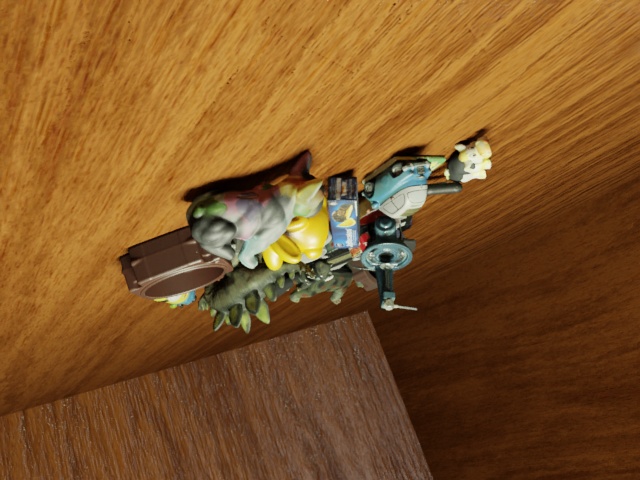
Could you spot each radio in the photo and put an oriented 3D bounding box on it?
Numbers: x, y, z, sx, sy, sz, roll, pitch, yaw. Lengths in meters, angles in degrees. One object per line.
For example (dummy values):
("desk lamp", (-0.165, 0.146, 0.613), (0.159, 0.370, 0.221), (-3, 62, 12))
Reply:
("radio", (0.051, 0.027, 1.547), (0.230, 0.073, 0.131), (-23, 166, 6))

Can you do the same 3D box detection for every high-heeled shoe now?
("high-heeled shoe", (-0.098, 0.075, 1.379), (0.145, 0.086, 0.249), (-16, -162, 24))

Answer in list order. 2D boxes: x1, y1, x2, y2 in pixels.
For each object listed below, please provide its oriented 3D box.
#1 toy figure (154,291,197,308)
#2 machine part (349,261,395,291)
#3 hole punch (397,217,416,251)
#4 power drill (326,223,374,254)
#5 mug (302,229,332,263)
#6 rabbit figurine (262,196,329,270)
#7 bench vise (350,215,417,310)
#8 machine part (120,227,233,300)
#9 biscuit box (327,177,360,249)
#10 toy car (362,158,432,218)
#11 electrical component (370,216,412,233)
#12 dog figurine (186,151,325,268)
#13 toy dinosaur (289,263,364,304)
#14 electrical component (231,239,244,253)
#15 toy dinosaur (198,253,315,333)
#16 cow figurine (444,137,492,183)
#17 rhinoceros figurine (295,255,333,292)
("toy figure", (-0.358, 0.122, 1.307), (0.089, 0.082, 0.180), (-20, 169, 2))
("machine part", (0.161, 0.073, 1.693), (0.179, 0.179, 0.056), (-5, 162, -47))
("hole punch", (0.235, -0.019, 1.648), (0.116, 0.092, 0.142), (-1, 168, 6))
("power drill", (-0.003, -0.004, 1.348), (0.207, 0.086, 0.232), (-19, 174, -36))
("mug", (-0.032, -0.013, 1.208), (0.109, 0.107, 0.080), (-31, 163, 28))
("rabbit figurine", (-0.077, -0.022, 1.075), (0.173, 0.162, 0.122), (16, 157, -39))
("bench vise", (0.154, 0.067, 1.274), (0.129, 0.241, 0.223), (4, 144, -5))
("machine part", (-0.294, 0.053, 1.127), (0.201, 0.087, 0.201), (-20, 165, -2))
("biscuit box", (0.053, -0.053, 1.143), (0.059, 0.063, 0.202), (-1, 150, 6))
("toy car", (0.172, -0.100, 1.123), (0.109, 0.103, 0.161), (-11, 167, -36))
("electrical component", (0.185, -0.060, 1.448), (0.115, 0.058, 0.134), (-18, 166, -4))
("dog figurine", (-0.097, -0.065, 0.920), (0.219, 0.109, 0.191), (-42, 136, 22))
("toy dinosaur", (0.020, 0.126, 1.814), (0.404, 0.131, 0.192), (-1, 144, -44))
("electrical component", (-0.161, -0.012, 1.121), (0.045, 0.078, 0.102), (-1, 170, 26))
("toy dinosaur", (-0.171, 0.104, 1.242), (0.105, 0.198, 0.471), (4, 154, -39))
("cow figurine", (0.327, -0.177, 1.198), (0.098, 0.068, 0.167), (-16, 166, 5))
("rhinoceros figurine", (-0.018, 0.086, 1.390), (0.112, 0.073, 0.190), (-15, 175, -11))
